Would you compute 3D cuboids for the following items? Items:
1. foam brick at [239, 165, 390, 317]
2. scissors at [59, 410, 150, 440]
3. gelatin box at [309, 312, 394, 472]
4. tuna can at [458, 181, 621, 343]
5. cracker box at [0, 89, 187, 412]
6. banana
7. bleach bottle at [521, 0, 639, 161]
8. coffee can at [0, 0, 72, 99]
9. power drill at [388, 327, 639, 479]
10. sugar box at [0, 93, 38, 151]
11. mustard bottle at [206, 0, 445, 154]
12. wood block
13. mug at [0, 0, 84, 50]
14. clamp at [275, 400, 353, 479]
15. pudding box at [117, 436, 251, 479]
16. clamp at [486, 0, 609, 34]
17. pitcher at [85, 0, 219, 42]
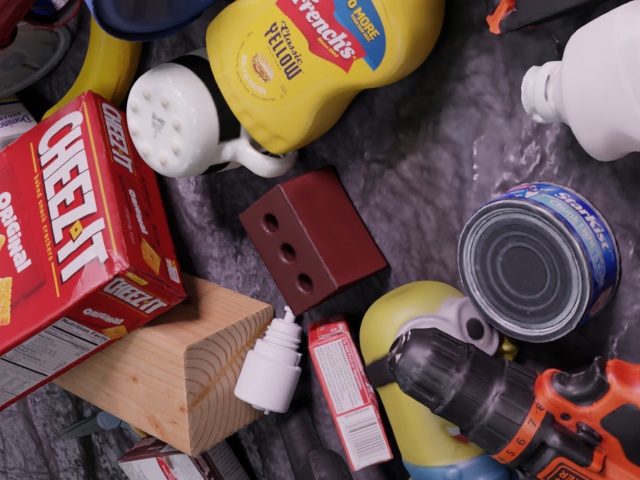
[{"bbox_3d":[-0.005,0.001,0.689,0.053,0.051,0.078,-36,82,46],"label":"foam brick"},{"bbox_3d":[-0.190,0.141,0.950,0.202,0.016,0.096,-4,107,43],"label":"scissors"},{"bbox_3d":[0.020,0.096,0.696,0.030,0.073,0.089,-19,94,2],"label":"gelatin box"},{"bbox_3d":[0.119,0.013,0.590,0.086,0.033,0.086,19,120,37],"label":"tuna can"},{"bbox_3d":[-0.214,0.016,0.774,0.214,0.072,0.164,-31,56,18],"label":"cracker box"},{"bbox_3d":[-0.170,-0.128,0.799,0.070,0.037,0.198,51,137,21],"label":"banana"},{"bbox_3d":[0.202,-0.059,0.462,0.251,0.067,0.102,5,111,44],"label":"bleach bottle"},{"bbox_3d":[-0.270,-0.191,0.820,0.140,0.102,0.103,57,136,9],"label":"coffee can"},{"bbox_3d":[0.147,0.059,0.529,0.184,0.057,0.188,29,132,-5],"label":"power drill"},{"bbox_3d":[-0.293,-0.104,0.903,0.176,0.048,0.093,46,136,29],"label":"sugar box"},{"bbox_3d":[0.015,-0.128,0.610,0.192,0.058,0.096,-30,87,46],"label":"mustard bottle"},{"bbox_3d":[-0.139,0.075,0.821,0.206,0.090,0.090,18,119,38],"label":"wood block"},{"bbox_3d":[-0.206,-0.179,0.693,0.082,0.117,0.093,-41,40,27],"label":"mug"},{"bbox_3d":[0.002,0.184,0.715,0.171,0.039,0.120,-144,40,-77],"label":"clamp"},{"bbox_3d":[-0.105,0.202,0.874,0.114,0.039,0.090,-19,106,48],"label":"pudding box"},{"bbox_3d":[0.140,-0.173,0.482,0.165,0.036,0.210,48,136,29],"label":"clamp"},{"bbox_3d":[-0.142,-0.254,0.647,0.243,0.144,0.149,53,138,16],"label":"pitcher"}]
